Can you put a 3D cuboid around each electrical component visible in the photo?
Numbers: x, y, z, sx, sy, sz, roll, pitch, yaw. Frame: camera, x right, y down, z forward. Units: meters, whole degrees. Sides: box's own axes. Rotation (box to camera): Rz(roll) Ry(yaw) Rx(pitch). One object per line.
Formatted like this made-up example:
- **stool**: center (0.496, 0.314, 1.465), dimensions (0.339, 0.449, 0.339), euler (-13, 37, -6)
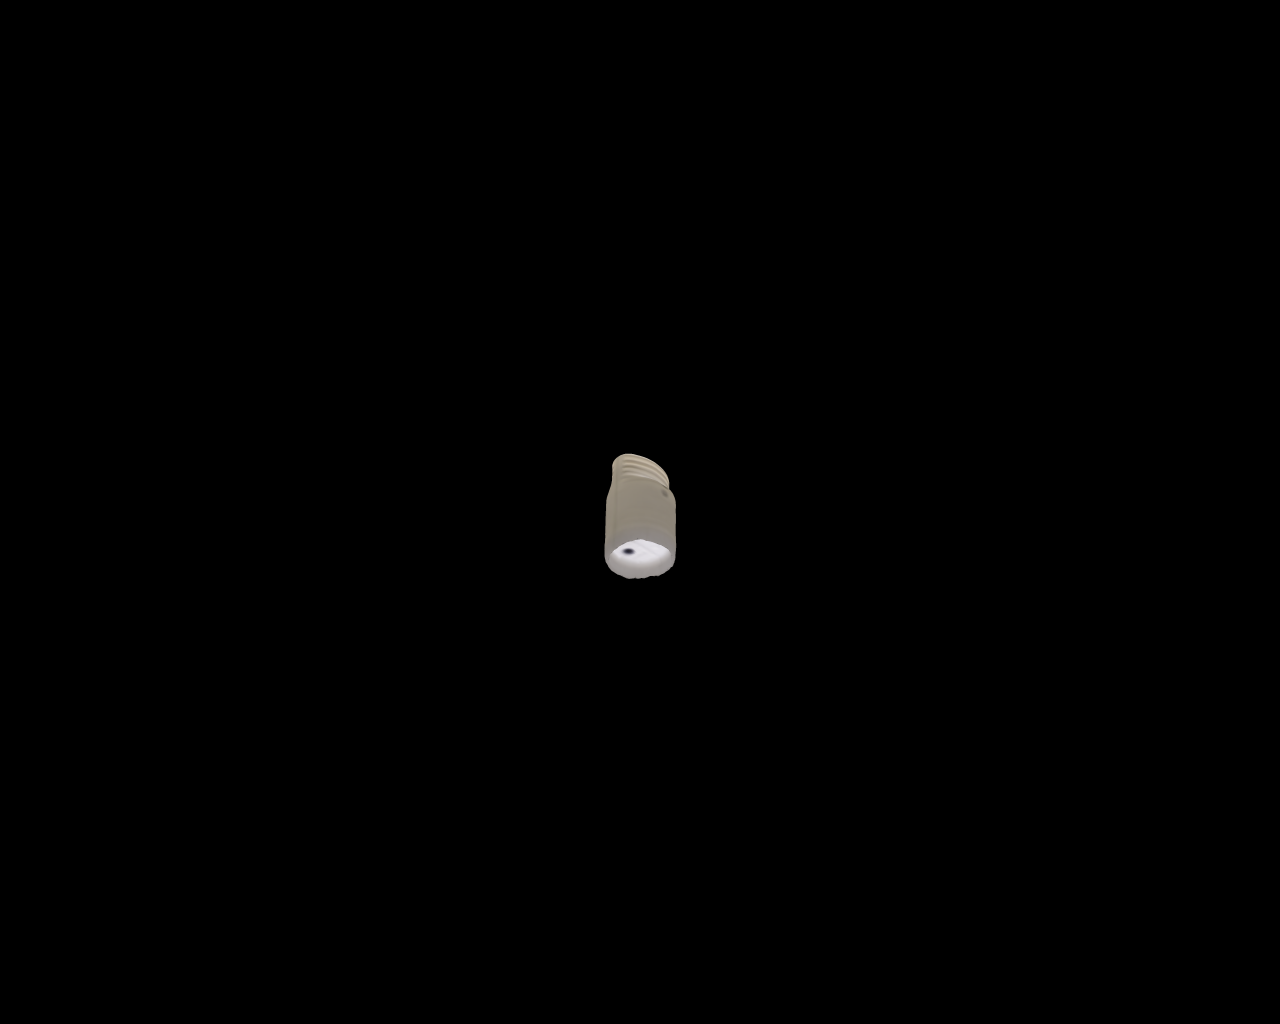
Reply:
- **electrical component**: center (0.001, -0.003, 0.650), dimensions (0.043, 0.081, 0.043), euler (0, -37, 0)
